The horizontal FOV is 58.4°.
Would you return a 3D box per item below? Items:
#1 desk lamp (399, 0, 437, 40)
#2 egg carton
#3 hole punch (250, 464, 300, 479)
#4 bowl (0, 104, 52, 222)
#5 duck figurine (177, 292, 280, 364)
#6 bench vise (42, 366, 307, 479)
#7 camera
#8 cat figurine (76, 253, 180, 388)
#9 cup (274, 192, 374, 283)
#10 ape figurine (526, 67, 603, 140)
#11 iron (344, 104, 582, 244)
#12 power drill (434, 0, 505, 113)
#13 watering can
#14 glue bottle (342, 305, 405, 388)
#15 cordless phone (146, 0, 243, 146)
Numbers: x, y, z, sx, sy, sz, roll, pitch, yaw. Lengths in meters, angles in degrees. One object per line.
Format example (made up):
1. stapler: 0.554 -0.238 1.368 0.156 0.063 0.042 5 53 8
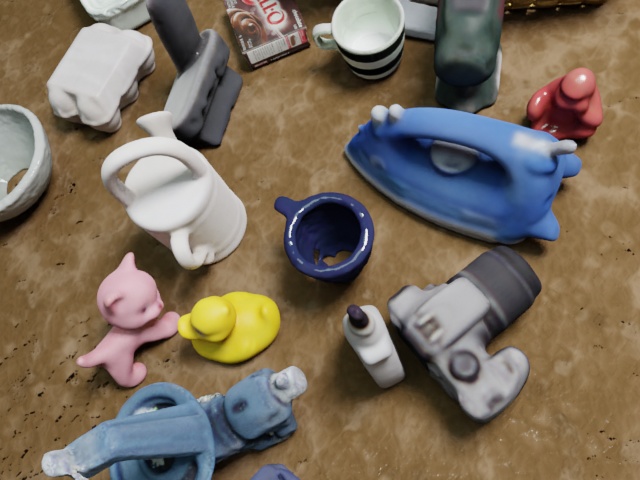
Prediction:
1. desk lamp: 0.065 -0.358 0.667 0.202 0.214 0.118 18 74 18
2. egg carton: -0.292 -0.220 0.771 0.107 0.069 0.150 18 74 18
3. hole punch: -0.043 0.267 0.516 0.108 0.091 0.101 38 81 22
4. bowl: -0.413 -0.087 0.743 0.167 0.075 0.167 -4 68 11
5. duck figurine: -0.098 0.085 0.602 0.104 0.086 0.077 -15 67 6
6. bench vise: -0.122 0.159 0.505 0.207 0.220 0.121 -45 67 -7
7. camera: 0.152 0.077 0.542 0.137 0.101 0.143 -39 66 -4
8. cat figurine: -0.210 0.084 0.609 0.067 0.118 0.128 27 77 21
9. cup: 0.006 0.002 0.606 0.117 0.095 0.092 33 79 22
10. ape figurine: 0.266 -0.148 0.609 0.077 0.092 0.076 41 82 23
11. iron: 0.131 -0.091 0.589 0.257 0.142 0.119 18 74 18
12. power drill: 0.160 -0.243 0.605 0.075 0.209 0.230 5 70 14
13. watering can: -0.160 -0.056 0.610 0.101 0.194 0.172 -39 66 -4
14. glue bottle: 0.045 0.087 0.522 0.037 0.173 0.078 -28 66 1
15. cordless phone: -0.172 -0.206 0.676 0.094 0.185 0.147 6 71 15
